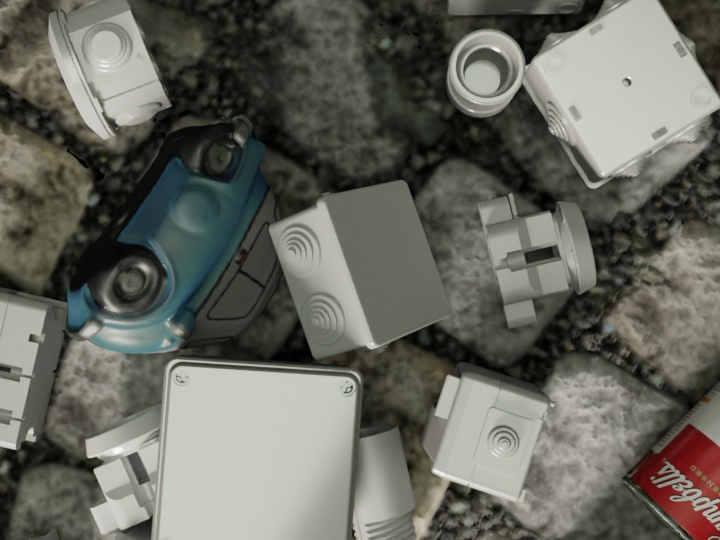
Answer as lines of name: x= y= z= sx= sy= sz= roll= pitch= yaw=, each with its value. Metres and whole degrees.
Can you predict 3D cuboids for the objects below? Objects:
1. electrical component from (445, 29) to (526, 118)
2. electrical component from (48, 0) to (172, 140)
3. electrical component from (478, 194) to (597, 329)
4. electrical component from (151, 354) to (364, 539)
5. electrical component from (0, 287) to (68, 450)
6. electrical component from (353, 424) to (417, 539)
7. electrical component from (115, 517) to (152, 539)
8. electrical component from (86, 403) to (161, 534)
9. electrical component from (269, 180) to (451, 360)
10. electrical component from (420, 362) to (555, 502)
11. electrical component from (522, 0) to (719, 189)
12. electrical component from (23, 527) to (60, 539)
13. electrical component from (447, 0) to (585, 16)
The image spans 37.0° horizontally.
electrical component: x=0.075 y=-0.118 z=0.652 sx=0.045 sy=0.055 sz=0.045 roll=0 pitch=89 yaw=2
electrical component: x=-0.151 y=-0.123 z=0.648 sx=0.051 sy=0.080 sz=0.080 roll=-22 pitch=89 yaw=-4
electrical component: x=0.108 y=-0.009 z=0.649 sx=0.057 sy=0.058 sz=0.078 roll=-13 pitch=89 yaw=4
electrical component: x=-0.058 y=0.105 z=0.605 sx=0.109 sy=0.056 sz=0.108 roll=4 pitch=89 yaw=-7
electrical component: x=-0.221 y=0.058 z=0.661 sx=0.056 sy=0.050 sz=0.089 roll=13 pitch=89 yaw=1
electrical component: x=0.011 y=0.139 z=0.656 sx=0.043 sy=0.043 sz=0.081 roll=-12 pitch=89 yaw=1
electrical component: x=-0.130 y=0.193 z=0.650 sx=0.061 sy=0.062 sz=0.096 roll=26 pitch=90 yaw=2
electrical component: x=-0.131 y=0.117 z=0.654 sx=0.078 sy=0.058 sz=0.057 roll=-24 pitch=91 yaw=1
electrical component: x=0.000 y=0.000 z=0.633 sx=0.048 sy=0.100 sz=0.099 roll=-20 pitch=89 yaw=36
electrical component: x=0.072 y=0.092 z=0.628 sx=0.061 sy=0.096 sz=0.061 roll=18 pitch=90 yaw=3
electrical component: x=0.158 y=-0.110 z=0.652 sx=0.100 sy=0.048 sz=0.099 roll=-31 pitch=88 yaw=2
electrical component: x=-0.208 y=0.199 z=0.663 sx=0.081 sy=0.042 sz=0.063 roll=-13 pitch=93 yaw=2
electrical component: x=0.094 y=-0.189 z=0.632 sx=0.100 sy=0.099 sz=0.048 roll=0 pitch=76 yaw=2
